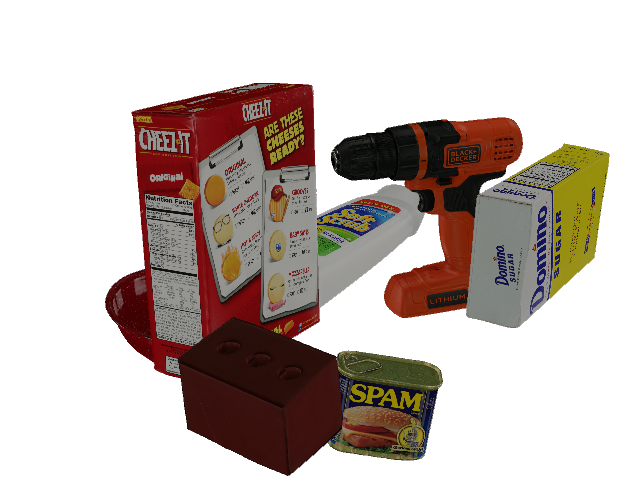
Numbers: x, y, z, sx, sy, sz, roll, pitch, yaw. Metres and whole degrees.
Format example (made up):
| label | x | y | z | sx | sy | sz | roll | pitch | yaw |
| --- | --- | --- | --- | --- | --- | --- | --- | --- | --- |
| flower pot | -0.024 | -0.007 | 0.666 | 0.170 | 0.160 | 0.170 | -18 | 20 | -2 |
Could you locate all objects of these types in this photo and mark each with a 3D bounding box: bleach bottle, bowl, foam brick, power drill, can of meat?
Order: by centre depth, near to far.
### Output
| label | x | y | z | sx | sy | sz | roll | pitch | yaw |
| --- | --- | --- | --- | --- | --- | --- | --- | --- | --- |
| foam brick | -0.034 | 0.087 | 0.607 | 0.078 | 0.051 | 0.052 | 17 | 34 | 31 |
| power drill | 0.099 | -0.022 | 1.010 | 0.184 | 0.188 | 0.057 | -7 | 27 | -14 |
| can of meat | 0.059 | 0.160 | 1.028 | 0.102 | 0.084 | 0.057 | 9 | 17 | -1 |
| bowl | -0.142 | 0.086 | 1.107 | 0.162 | 0.055 | 0.162 | 5 | 27 | -3 |
| bleach bottle | 0.038 | -0.009 | 1.265 | 0.103 | 0.068 | 0.250 | 23 | 39 | 32 |

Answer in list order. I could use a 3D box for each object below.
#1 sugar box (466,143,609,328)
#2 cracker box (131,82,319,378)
| label | x | y | z | sx | sy | sz | roll | pitch | yaw |
| --- | --- | --- | --- | --- | --- | --- | --- | --- | --- |
| sugar box | 0.164 | -0.008 | 0.789 | 0.048 | 0.093 | 0.175 | 12 | 22 | 26 |
| cracker box | -0.072 | -0.012 | 0.872 | 0.072 | 0.214 | 0.163 | 7 | 18 | 31 |
